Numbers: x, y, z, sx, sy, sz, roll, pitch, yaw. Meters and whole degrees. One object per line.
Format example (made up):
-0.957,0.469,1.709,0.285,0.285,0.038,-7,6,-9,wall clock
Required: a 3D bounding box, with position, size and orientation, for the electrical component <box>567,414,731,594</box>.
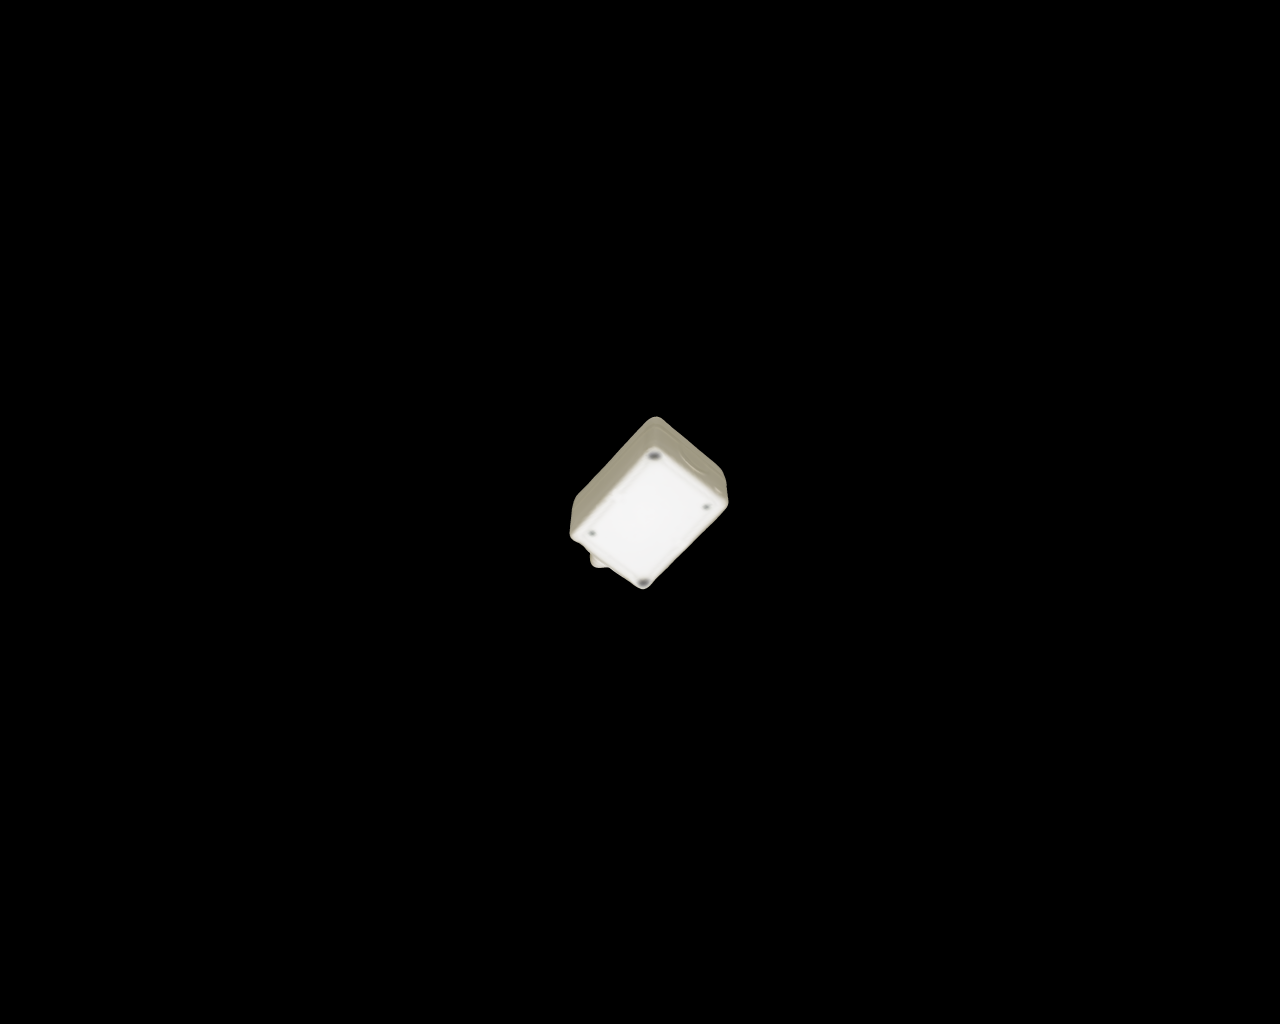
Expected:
0.001,-0.003,0.650,0.061,0.096,0.061,38,20,-16,electrical component
